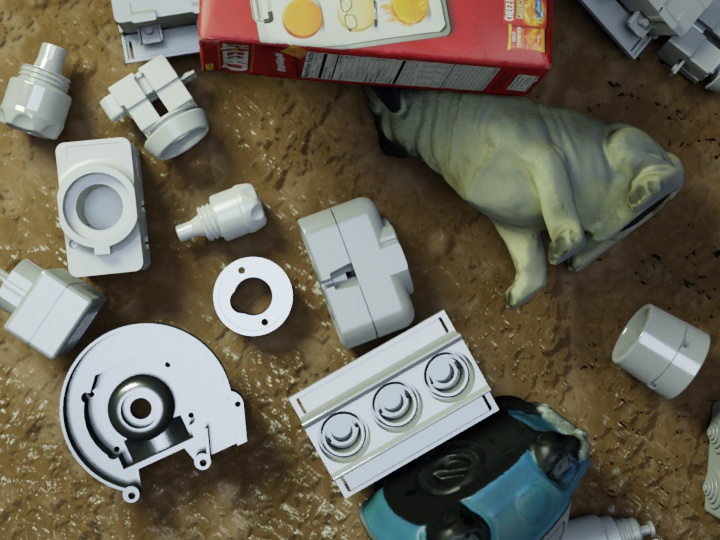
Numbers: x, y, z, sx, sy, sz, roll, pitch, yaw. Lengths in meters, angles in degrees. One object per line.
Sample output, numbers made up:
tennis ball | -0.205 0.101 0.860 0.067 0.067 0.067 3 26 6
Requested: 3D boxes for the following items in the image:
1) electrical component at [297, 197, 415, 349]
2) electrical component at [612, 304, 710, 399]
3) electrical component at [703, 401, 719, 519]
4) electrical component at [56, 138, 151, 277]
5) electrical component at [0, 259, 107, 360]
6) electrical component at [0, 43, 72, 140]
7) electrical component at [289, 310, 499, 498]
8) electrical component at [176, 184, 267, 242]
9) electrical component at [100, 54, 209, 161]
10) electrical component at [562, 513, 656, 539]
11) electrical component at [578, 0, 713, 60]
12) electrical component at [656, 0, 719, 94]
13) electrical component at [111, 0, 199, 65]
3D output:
electrical component | 0.000 0.000 0.749 0.059 0.054 0.095 -20 93 -4
electrical component | 0.214 0.057 0.768 0.047 0.055 0.055 32 88 -1
electrical component | 0.301 0.142 0.779 0.100 0.048 0.099 4 90 -5
electrical component | -0.175 -0.042 0.733 0.050 0.056 0.089 -6 91 -5
electrical component | -0.220 0.018 0.726 0.077 0.066 0.047 34 88 -4
electrical component | -0.218 -0.123 0.735 0.043 0.043 0.062 18 88 -5
electrical component | 0.022 0.091 0.748 0.121 0.063 0.078 -29 93 -4
electrical component | -0.098 -0.036 0.751 0.061 0.035 0.035 -21 93 -2
electrical component | -0.136 -0.110 0.741 0.066 0.048 0.055 -34 86 -4
electrical component | 0.173 0.195 0.773 0.078 0.040 0.040 -13 92 -4
electrical component | 0.183 -0.215 0.738 0.121 0.063 0.078 41 88 -23
electrical component | 0.252 -0.159 0.772 0.055 0.048 0.066 39 88 3
electrical component | -0.107 -0.191 0.733 0.121 0.063 0.078 -10 92 -4
